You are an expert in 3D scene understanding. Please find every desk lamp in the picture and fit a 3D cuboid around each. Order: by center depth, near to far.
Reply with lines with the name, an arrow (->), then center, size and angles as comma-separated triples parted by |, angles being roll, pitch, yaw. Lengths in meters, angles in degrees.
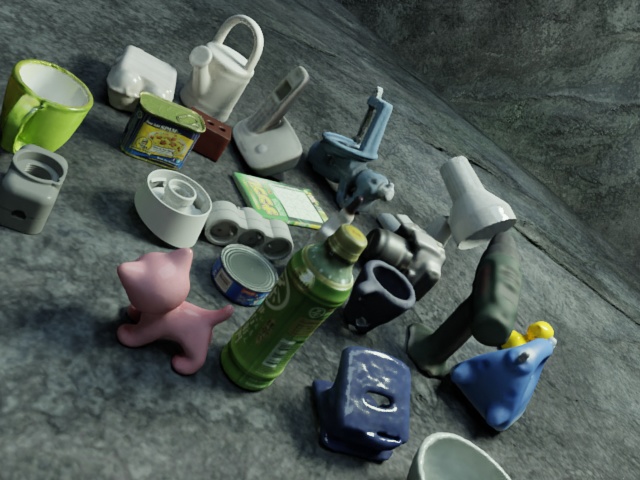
desk lamp -> 0.251, -0.045, 1.130 | 0.118, 0.213, 0.203 | 2, 44, -49

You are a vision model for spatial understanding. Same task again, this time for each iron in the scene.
iron -> 0.318, 0.202, 0.914 | 0.259, 0.141, 0.118 | -4, 49, -53

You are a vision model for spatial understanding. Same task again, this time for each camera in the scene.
camera -> 0.148, 0.016, 1.036 | 0.137, 0.100, 0.143 | 27, 29, -21

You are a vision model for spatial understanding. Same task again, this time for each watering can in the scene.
watering can -> -0.175, -0.320, 1.057 | 0.101, 0.194, 0.173 | 34, 28, -9

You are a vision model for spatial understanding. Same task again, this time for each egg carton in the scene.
egg carton -> -0.297, -0.262, 0.958 | 0.107, 0.069, 0.150 | 24, 31, -26

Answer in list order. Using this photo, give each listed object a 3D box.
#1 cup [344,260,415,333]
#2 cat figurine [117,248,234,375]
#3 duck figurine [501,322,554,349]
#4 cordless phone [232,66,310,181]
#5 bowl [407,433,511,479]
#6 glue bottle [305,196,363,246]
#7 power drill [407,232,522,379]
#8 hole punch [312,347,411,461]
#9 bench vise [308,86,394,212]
cup -> 0.071, 0.092, 0.834 | 0.118, 0.095, 0.091 | -2, 47, -51
cat figurine -> -0.151, 0.062, 0.587 | 0.128, 0.117, 0.067 | 29, 28, -17
duck figurine -> 0.402, 0.190, 1.093 | 0.105, 0.086, 0.077 | 15, 35, -37
cordless phone -> -0.070, -0.212, 1.029 | 0.094, 0.185, 0.147 | 10, 38, -42
bowl -> 0.153, 0.305, 0.630 | 0.168, 0.074, 0.167 | 29, 29, -17
glue bottle -> 0.007, 0.003, 0.808 | 0.037, 0.173, 0.078 | 42, 27, 8
power drill -> 0.227, 0.105, 0.879 | 0.076, 0.208, 0.230 | 35, 27, -6
hole punch -> 0.058, 0.192, 0.671 | 0.109, 0.091, 0.101 | 23, 31, -27
bench vise -> 0.095, -0.176, 1.135 | 0.207, 0.219, 0.122 | 44, 28, 11
